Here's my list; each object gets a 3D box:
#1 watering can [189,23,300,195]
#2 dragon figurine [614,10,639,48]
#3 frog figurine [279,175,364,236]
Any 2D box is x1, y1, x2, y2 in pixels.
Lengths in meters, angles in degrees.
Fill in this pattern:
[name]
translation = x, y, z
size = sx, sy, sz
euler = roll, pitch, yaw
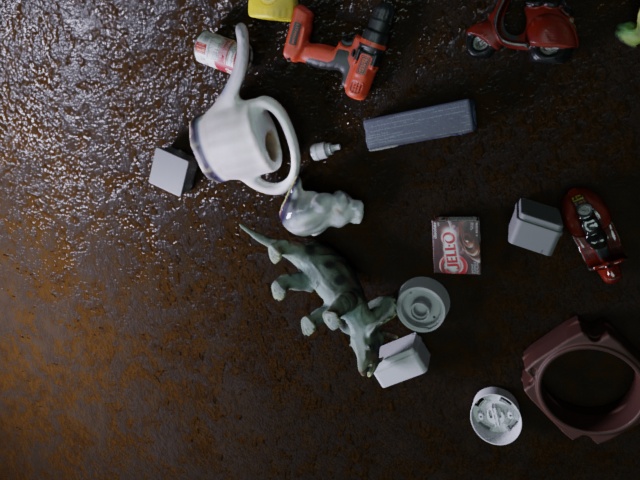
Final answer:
[watering can]
translation = -0.168, -0.242, 1.050
size = 0.223, 0.106, 0.342
euler = -10, 115, 22
[dragon figurine]
translation = 0.538, -0.296, 0.722
size = 0.121, 0.245, 0.411
euler = -41, 87, 21
[frog figurine]
translation = 0.003, -0.053, 1.050
size = 0.159, 0.125, 0.134
euler = 25, 146, 2
